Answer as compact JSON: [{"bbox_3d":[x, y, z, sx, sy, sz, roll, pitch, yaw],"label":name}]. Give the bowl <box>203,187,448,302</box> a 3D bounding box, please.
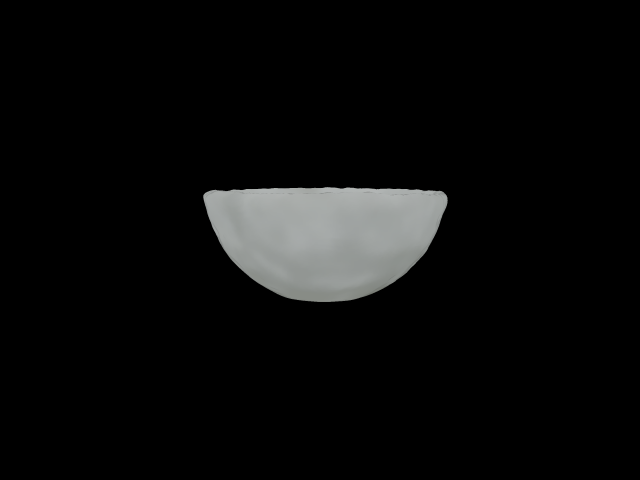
[{"bbox_3d":[0.004,0.001,0.400,0.167,0.075,0.167,0,7,0],"label":"bowl"}]
